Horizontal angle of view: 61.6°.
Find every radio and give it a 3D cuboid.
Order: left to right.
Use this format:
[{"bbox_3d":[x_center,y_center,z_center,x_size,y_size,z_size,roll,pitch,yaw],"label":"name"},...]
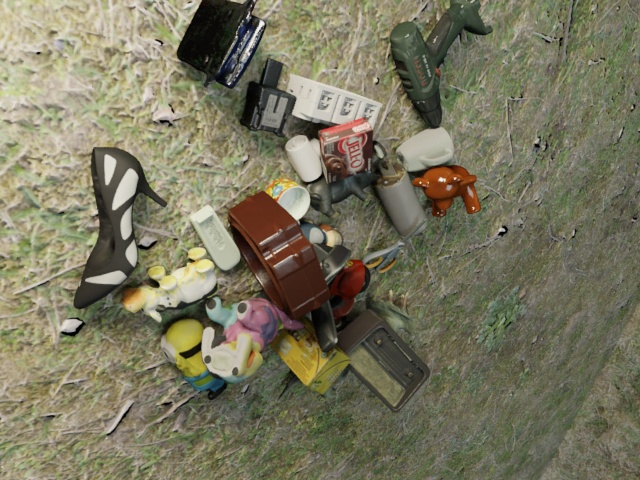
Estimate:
[{"bbox_3d":[0.141,0.270,1.210,0.131,0.073,0.229,-44,119,-5],"label":"radio"}]

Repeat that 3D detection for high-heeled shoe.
[{"bbox_3d":[-0.341,-0.016,0.814,0.145,0.086,0.248,39,85,-40],"label":"high-heeled shoe"}]

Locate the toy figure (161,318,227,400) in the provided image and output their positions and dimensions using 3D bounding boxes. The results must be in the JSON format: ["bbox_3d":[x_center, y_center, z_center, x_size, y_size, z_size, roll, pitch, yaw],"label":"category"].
[{"bbox_3d":[-0.237,0.227,1.036,0.089,0.082,0.180,-52,130,-29],"label":"toy figure"}]

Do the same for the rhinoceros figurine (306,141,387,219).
[{"bbox_3d":[0.051,-0.125,1.065,0.190,0.073,0.112,-35,122,-15],"label":"rhinoceros figurine"}]

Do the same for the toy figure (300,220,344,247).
[{"bbox_3d":[-0.003,-0.002,1.097,0.154,0.058,0.064,6,114,-41],"label":"toy figure"}]

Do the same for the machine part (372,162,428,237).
[{"bbox_3d":[0.176,-0.085,1.177,0.079,0.079,0.243,-43,135,-9],"label":"machine part"}]

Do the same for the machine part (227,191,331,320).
[{"bbox_3d":[-0.078,0.030,0.957,0.087,0.202,0.200,-32,132,-16],"label":"machine part"}]

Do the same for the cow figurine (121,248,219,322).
[{"bbox_3d":[-0.261,0.092,0.949,0.167,0.068,0.098,-27,135,-22],"label":"cow figurine"}]

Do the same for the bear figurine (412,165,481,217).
[{"bbox_3d":[0.281,-0.102,1.180,0.196,0.120,0.131,-36,116,-64],"label":"bear figurine"}]

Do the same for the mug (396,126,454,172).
[{"bbox_3d":[0.224,-0.181,1.143,0.107,0.110,0.080,-24,129,-10],"label":"mug"}]

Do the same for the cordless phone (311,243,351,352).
[{"bbox_3d":[0.014,0.111,1.042,0.088,0.184,0.146,15,132,-34],"label":"cordless phone"}]

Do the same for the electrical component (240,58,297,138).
[{"bbox_3d":[-0.082,-0.239,0.905,0.075,0.048,0.119,7,112,-41],"label":"electrical component"}]

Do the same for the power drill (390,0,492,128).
[{"bbox_3d":[0.242,-0.366,1.069,0.207,0.086,0.231,-44,132,2],"label":"power drill"}]

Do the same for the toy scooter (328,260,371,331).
[{"bbox_3d":[0.026,0.118,1.183,0.135,0.075,0.183,16,106,-36],"label":"toy scooter"}]

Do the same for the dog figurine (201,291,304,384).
[{"bbox_3d":[-0.120,0.182,1.052,0.219,0.109,0.191,22,67,-58],"label":"dog figurine"}]

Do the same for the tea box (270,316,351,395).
[{"bbox_3d":[-0.027,0.233,1.140,0.098,0.170,0.068,-50,134,-1],"label":"tea box"}]

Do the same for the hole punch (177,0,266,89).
[{"bbox_3d":[-0.132,-0.284,0.796,0.092,0.116,0.142,26,98,-52],"label":"hole punch"}]

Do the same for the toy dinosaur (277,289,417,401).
[{"bbox_3d":[0.079,0.249,1.279,0.405,0.131,0.192,-17,113,-25],"label":"toy dinosaur"}]
